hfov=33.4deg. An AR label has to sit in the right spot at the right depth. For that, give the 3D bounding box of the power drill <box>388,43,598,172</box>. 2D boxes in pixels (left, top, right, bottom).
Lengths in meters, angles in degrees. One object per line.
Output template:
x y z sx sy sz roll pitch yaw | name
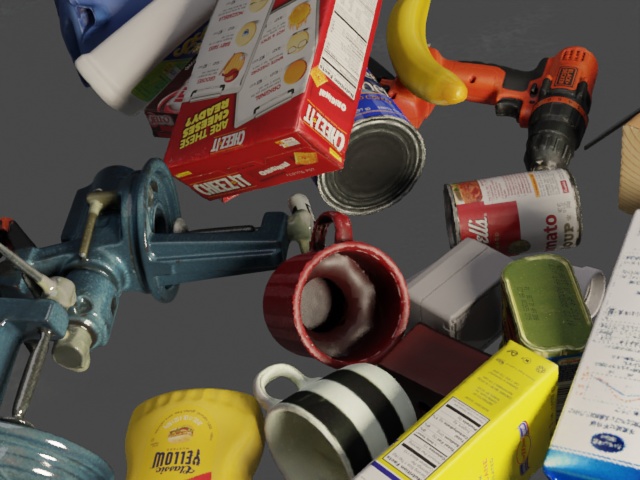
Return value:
0.162 -0.126 1.018 0.188 0.057 0.184 9 43 19 | power drill

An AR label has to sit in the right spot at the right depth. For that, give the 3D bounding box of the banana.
0.095 -0.182 1.005 0.037 0.070 0.198 24 40 -28 | banana

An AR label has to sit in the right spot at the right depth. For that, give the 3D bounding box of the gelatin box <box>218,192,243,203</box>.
-0.088 -0.080 1.031 0.073 0.030 0.089 -30 42 -22 | gelatin box

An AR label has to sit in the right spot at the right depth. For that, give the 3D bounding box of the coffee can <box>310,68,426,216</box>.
0.022 -0.103 0.979 0.102 0.103 0.140 -18 41 -10 | coffee can

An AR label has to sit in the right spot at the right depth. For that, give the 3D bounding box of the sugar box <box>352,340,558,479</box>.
0.081 0.150 0.675 0.048 0.093 0.176 27 53 36 | sugar box

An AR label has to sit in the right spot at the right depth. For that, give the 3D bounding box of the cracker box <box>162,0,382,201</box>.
-0.036 -0.150 0.934 0.164 0.072 0.213 -11 56 41 | cracker box

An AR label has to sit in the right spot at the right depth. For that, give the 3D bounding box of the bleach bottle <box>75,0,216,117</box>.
-0.130 -0.235 1.095 0.251 0.102 0.068 -42 83 4 | bleach bottle

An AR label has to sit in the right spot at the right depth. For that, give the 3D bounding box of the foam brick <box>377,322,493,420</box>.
0.089 0.105 0.759 0.078 0.053 0.051 23 49 34 | foam brick

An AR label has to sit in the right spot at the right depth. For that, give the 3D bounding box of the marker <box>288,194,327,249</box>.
-0.006 0.001 0.927 0.020 0.020 0.121 -14 40 -6 | marker

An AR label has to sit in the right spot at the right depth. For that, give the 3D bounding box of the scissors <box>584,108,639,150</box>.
0.331 -0.142 1.020 0.202 0.016 0.096 -34 -2 6 | scissors

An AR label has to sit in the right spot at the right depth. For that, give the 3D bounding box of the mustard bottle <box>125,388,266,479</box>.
-0.093 0.185 0.695 0.096 0.058 0.191 -5 40 10 | mustard bottle

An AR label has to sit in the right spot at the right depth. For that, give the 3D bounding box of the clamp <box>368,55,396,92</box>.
-0.006 -0.176 1.123 0.210 0.036 0.164 10 46 26 | clamp

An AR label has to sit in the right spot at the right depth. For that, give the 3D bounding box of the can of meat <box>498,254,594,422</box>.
0.161 0.072 0.757 0.057 0.084 0.102 -8 40 2 | can of meat

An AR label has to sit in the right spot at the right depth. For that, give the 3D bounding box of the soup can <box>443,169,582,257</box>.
0.158 -0.020 0.881 0.102 0.068 0.068 -8 40 1 | soup can

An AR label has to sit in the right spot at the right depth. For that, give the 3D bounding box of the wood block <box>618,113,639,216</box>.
0.355 -0.096 0.913 0.205 0.091 0.090 -35 46 -28 | wood block

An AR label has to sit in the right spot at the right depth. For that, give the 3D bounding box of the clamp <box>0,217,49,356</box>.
-0.273 0.046 0.915 0.120 0.039 0.171 7 45 4 | clamp

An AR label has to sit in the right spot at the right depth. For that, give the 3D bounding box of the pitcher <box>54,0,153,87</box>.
-0.175 -0.268 1.210 0.242 0.145 0.149 -18 54 -16 | pitcher

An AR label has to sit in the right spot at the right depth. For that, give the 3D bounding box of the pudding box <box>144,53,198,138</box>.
-0.106 -0.142 1.056 0.090 0.039 0.113 8 41 26 | pudding box

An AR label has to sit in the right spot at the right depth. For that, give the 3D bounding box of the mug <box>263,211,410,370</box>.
0.007 0.037 0.797 0.093 0.117 0.082 -2 -2 -24 | mug
